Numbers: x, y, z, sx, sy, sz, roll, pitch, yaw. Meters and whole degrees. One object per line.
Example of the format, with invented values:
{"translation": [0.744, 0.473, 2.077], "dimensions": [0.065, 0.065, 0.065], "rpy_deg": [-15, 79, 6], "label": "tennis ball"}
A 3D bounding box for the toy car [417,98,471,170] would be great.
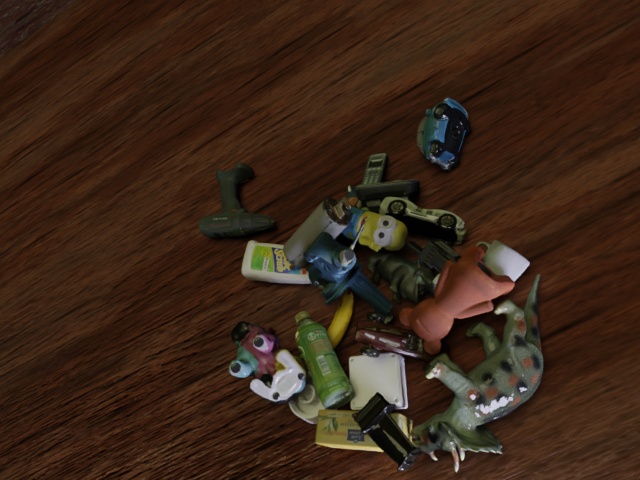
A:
{"translation": [0.283, -0.248, 1.279], "dimensions": [0.103, 0.109, 0.161], "rpy_deg": [6, 79, 53], "label": "toy car"}

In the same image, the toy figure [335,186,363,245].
{"translation": [0.069, -0.061, 1.306], "dimensions": [0.058, 0.064, 0.154], "rpy_deg": [25, 71, -3], "label": "toy figure"}

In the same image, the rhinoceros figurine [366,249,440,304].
{"translation": [0.191, 0.080, 1.175], "dimensions": [0.112, 0.073, 0.191], "rpy_deg": [-46, 52, -14], "label": "rhinoceros figurine"}

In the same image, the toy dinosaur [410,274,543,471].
{"translation": [0.330, 0.249, 0.995], "dimensions": [0.405, 0.131, 0.192], "rpy_deg": [-38, 79, -7], "label": "toy dinosaur"}

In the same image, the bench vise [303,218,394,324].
{"translation": [0.070, 0.088, 1.140], "dimensions": [0.240, 0.223, 0.129], "rpy_deg": [40, 56, -3], "label": "bench vise"}

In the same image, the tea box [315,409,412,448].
{"translation": [0.087, 0.376, 1.057], "dimensions": [0.170, 0.098, 0.068], "rpy_deg": [-7, 63, 25], "label": "tea box"}

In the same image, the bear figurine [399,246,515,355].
{"translation": [0.260, 0.119, 1.040], "dimensions": [0.120, 0.132, 0.195], "rpy_deg": [46, 119, 18], "label": "bear figurine"}

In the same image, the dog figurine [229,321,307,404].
{"translation": [-0.117, 0.257, 1.186], "dimensions": [0.191, 0.219, 0.108], "rpy_deg": [38, 88, -2], "label": "dog figurine"}

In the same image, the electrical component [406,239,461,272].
{"translation": [0.245, 0.026, 1.140], "dimensions": [0.119, 0.075, 0.047], "rpy_deg": [43, 115, 29], "label": "electrical component"}

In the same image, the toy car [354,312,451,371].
{"translation": [0.168, 0.203, 1.070], "dimensions": [0.202, 0.053, 0.089], "rpy_deg": [18, 71, -12], "label": "toy car"}

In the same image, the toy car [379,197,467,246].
{"translation": [0.228, -0.042, 1.196], "dimensions": [0.202, 0.073, 0.056], "rpy_deg": [18, 55, 22], "label": "toy car"}

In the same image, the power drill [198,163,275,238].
{"translation": [-0.220, -0.102, 1.466], "dimensions": [0.232, 0.086, 0.207], "rpy_deg": [-13, 68, 23], "label": "power drill"}

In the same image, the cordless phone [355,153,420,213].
{"translation": [0.170, -0.152, 1.299], "dimensions": [0.147, 0.088, 0.184], "rpy_deg": [-5, 43, 21], "label": "cordless phone"}

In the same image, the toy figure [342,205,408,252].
{"translation": [0.111, -0.029, 1.196], "dimensions": [0.180, 0.089, 0.082], "rpy_deg": [16, 107, 41], "label": "toy figure"}

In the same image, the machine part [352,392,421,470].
{"translation": [0.123, 0.348, 0.974], "dimensions": [0.084, 0.039, 0.139], "rpy_deg": [-41, 53, -2], "label": "machine part"}

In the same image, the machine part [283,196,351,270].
{"translation": [-0.009, -0.014, 1.200], "dimensions": [0.243, 0.079, 0.079], "rpy_deg": [-48, 48, 38], "label": "machine part"}

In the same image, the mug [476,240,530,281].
{"translation": [0.350, 0.059, 1.096], "dimensions": [0.110, 0.080, 0.107], "rpy_deg": [35, 93, 26], "label": "mug"}
